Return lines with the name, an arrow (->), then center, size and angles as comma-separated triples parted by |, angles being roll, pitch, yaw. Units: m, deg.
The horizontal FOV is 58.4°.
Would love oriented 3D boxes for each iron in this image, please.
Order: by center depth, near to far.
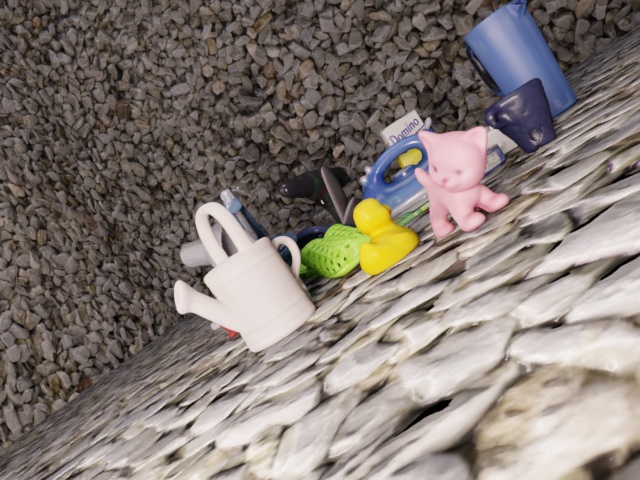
iron -> 0.173, -0.139, 1.217 | 0.258, 0.141, 0.118 | -33, 3, 2

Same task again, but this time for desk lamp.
desk lamp -> -0.224, 0.074, 1.344 | 0.203, 0.213, 0.118 | -32, 4, 33

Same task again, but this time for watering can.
watering can -> -0.103, 0.041, 0.733 | 0.100, 0.194, 0.173 | -31, 4, 37

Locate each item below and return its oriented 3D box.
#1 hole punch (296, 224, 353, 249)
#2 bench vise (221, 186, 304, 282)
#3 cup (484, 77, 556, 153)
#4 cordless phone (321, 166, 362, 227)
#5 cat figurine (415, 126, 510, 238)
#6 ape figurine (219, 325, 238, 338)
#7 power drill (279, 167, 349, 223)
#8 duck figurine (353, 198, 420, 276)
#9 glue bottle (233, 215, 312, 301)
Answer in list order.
hole punch -> 0.010, 0.004, 1.139 | 0.101, 0.091, 0.108 | -36, 4, -39
bench vise -> -0.115, 0.018, 1.002 | 0.122, 0.220, 0.207 | -35, 3, -25
cup -> 0.300, -0.174, 0.852 | 0.118, 0.095, 0.091 | -35, 3, -31
cordless phone -> 0.046, -0.086, 1.319 | 0.094, 0.185, 0.147 | -33, 3, 4
cat figurine -> 0.144, -0.072, 0.629 | 0.067, 0.118, 0.127 | -34, 3, -17
ape figurine -> -0.158, 0.120, 1.051 | 0.077, 0.092, 0.076 | -31, 4, 39
power drill -> 0.019, -0.092, 1.477 | 0.075, 0.208, 0.230 | -31, 4, 43
duck figurine -> 0.073, -0.011, 0.729 | 0.077, 0.086, 0.105 | -31, 4, 37
glue bottle -> -0.086, 0.037, 0.824 | 0.078, 0.173, 0.037 | -36, 4, -36
